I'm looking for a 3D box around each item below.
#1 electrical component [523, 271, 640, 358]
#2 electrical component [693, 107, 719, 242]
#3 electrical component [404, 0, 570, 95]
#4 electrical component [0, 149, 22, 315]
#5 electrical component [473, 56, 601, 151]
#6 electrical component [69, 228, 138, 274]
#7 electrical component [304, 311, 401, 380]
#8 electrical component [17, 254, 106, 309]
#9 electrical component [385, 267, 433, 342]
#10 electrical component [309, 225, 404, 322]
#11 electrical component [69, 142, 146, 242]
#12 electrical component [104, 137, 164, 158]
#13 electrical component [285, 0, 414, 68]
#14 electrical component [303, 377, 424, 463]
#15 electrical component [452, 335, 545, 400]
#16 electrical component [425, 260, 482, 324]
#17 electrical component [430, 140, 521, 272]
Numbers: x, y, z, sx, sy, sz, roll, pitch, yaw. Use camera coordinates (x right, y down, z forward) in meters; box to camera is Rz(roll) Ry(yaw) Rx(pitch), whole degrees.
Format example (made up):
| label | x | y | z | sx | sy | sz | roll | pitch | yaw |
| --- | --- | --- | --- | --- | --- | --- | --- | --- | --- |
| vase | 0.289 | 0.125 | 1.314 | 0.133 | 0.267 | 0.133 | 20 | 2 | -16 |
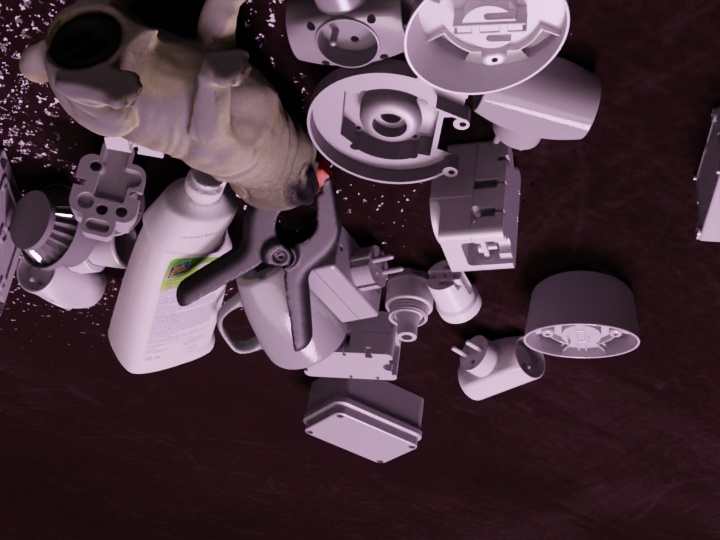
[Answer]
| label | x | y | z | sx | sy | sz | roll | pitch | yaw |
| --- | --- | --- | --- | --- | --- | --- | --- | --- | --- |
| electrical component | 0.194 | 0.046 | 0.942 | 0.099 | 0.064 | 0.099 | 6 | 146 | 4 |
| electrical component | 0.275 | -0.062 | 0.764 | 0.061 | 0.061 | 0.096 | 4 | 146 | 8 |
| electrical component | 0.080 | -0.158 | 0.664 | 0.099 | 0.064 | 0.099 | 6 | 146 | 4 |
| electrical component | -0.328 | -0.033 | 0.910 | 0.056 | 0.108 | 0.108 | 5 | 146 | 1 |
| electrical component | 0.116 | -0.110 | 0.746 | 0.077 | 0.043 | 0.079 | 14 | 146 | -6 |
| electrical component | -0.232 | -0.021 | 0.961 | 0.055 | 0.045 | 0.045 | -6 | 144 | 21 |
| electrical component | -0.008 | 0.067 | 1.029 | 0.089 | 0.055 | 0.050 | 2 | 146 | 11 |
| electrical component | -0.288 | -0.001 | 0.997 | 0.079 | 0.044 | 0.077 | 29 | 180 | 25 |
| electrical component | 0.044 | 0.033 | 0.958 | 0.043 | 0.062 | 0.043 | 4 | 149 | 3 |
| electrical component | 0.000 | 0.000 | 0.935 | 0.076 | 0.047 | 0.083 | -11 | 141 | 27 |
| electrical component | -0.204 | -0.060 | 0.876 | 0.058 | 0.078 | 0.057 | 14 | 167 | -8 |
| electrical component | -0.167 | -0.117 | 0.803 | 0.066 | 0.048 | 0.055 | 10 | 154 | -1 |
| electrical component | -0.010 | -0.172 | 0.683 | 0.077 | 0.044 | 0.079 | -3 | 144 | 17 |
| electrical component | 0.005 | 0.157 | 1.159 | 0.113 | 0.057 | 0.078 | 27 | 143 | -25 |
| electrical component | 0.124 | 0.088 | 1.040 | 0.079 | 0.043 | 0.077 | 30 | 141 | -29 |
| electrical component | 0.082 | 0.019 | 0.951 | 0.040 | 0.040 | 0.046 | -8 | 138 | 24 |
| electrical component | 0.086 | -0.048 | 0.804 | 0.056 | 0.089 | 0.050 | -4 | 144 | 19 |
